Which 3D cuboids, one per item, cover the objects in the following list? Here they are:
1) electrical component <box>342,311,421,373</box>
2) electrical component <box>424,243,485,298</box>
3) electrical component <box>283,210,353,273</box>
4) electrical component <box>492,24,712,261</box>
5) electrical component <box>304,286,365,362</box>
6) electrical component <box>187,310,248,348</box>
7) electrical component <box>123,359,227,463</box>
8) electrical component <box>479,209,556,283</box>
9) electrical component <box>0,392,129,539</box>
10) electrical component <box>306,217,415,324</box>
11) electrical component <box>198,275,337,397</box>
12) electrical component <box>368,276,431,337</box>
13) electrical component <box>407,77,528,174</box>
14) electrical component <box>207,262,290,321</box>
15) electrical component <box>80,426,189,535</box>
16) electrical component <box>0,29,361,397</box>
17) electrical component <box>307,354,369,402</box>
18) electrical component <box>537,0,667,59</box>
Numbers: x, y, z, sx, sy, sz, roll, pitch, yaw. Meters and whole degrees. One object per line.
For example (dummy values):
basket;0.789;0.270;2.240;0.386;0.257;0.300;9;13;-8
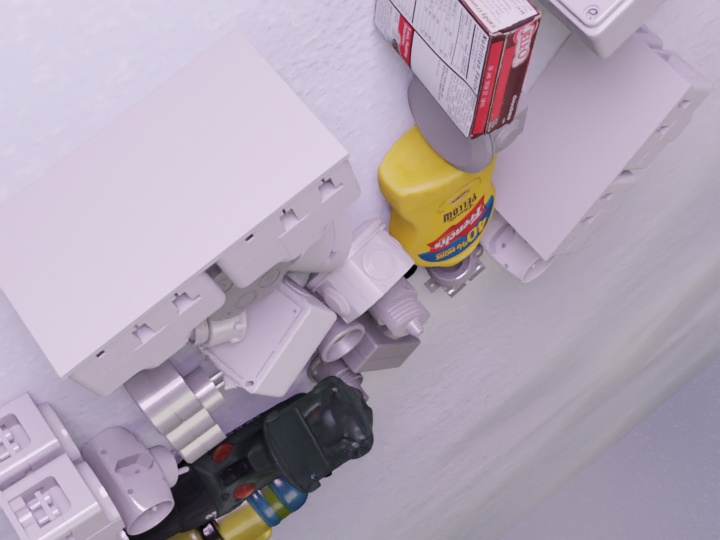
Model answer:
electrical component;0.025;0.053;1.018;0.075;0.047;0.083;-50;155;22
electrical component;0.087;-0.005;1.013;0.066;0.048;0.055;-41;165;2
electrical component;-0.041;-0.025;0.770;0.047;0.055;0.055;-1;135;-51
electrical component;0.189;-0.113;0.897;0.060;0.105;0.186;-9;142;-51
electrical component;-0.029;0.043;0.907;0.045;0.055;0.045;-33;156;-17
electrical component;-0.116;0.036;0.778;0.062;0.048;0.048;-16;148;-31
electrical component;-0.132;0.102;0.860;0.074;0.052;0.138;-36;157;-10
electrical component;0.153;-0.043;1.005;0.043;0.077;0.079;-4;137;-54
electrical component;-0.220;0.176;0.790;0.060;0.105;0.186;-32;156;-20
electrical component;0.000;0.000;0.854;0.080;0.051;0.080;-43;-178;2
electrical component;-0.072;0.054;0.831;0.096;0.062;0.061;-55;155;5
electrical component;0.027;0.026;0.929;0.043;0.081;0.043;-33;156;-17
electrical component;0.076;-0.113;0.759;0.051;0.080;0.080;-39;158;-18
electrical component;-0.090;-0.009;0.726;0.080;0.051;0.080;-33;156;-17
electrical component;-0.176;0.166;0.876;0.079;0.077;0.043;-13;145;-47
electrical component;-0.104;-0.029;0.598;0.186;0.105;0.060;-38;157;-5
electrical component;-0.017;0.104;1.027;0.048;0.062;0.048;-34;156;-17
electrical component;0.149;-0.208;0.663;0.109;0.108;0.056;-44;159;9
